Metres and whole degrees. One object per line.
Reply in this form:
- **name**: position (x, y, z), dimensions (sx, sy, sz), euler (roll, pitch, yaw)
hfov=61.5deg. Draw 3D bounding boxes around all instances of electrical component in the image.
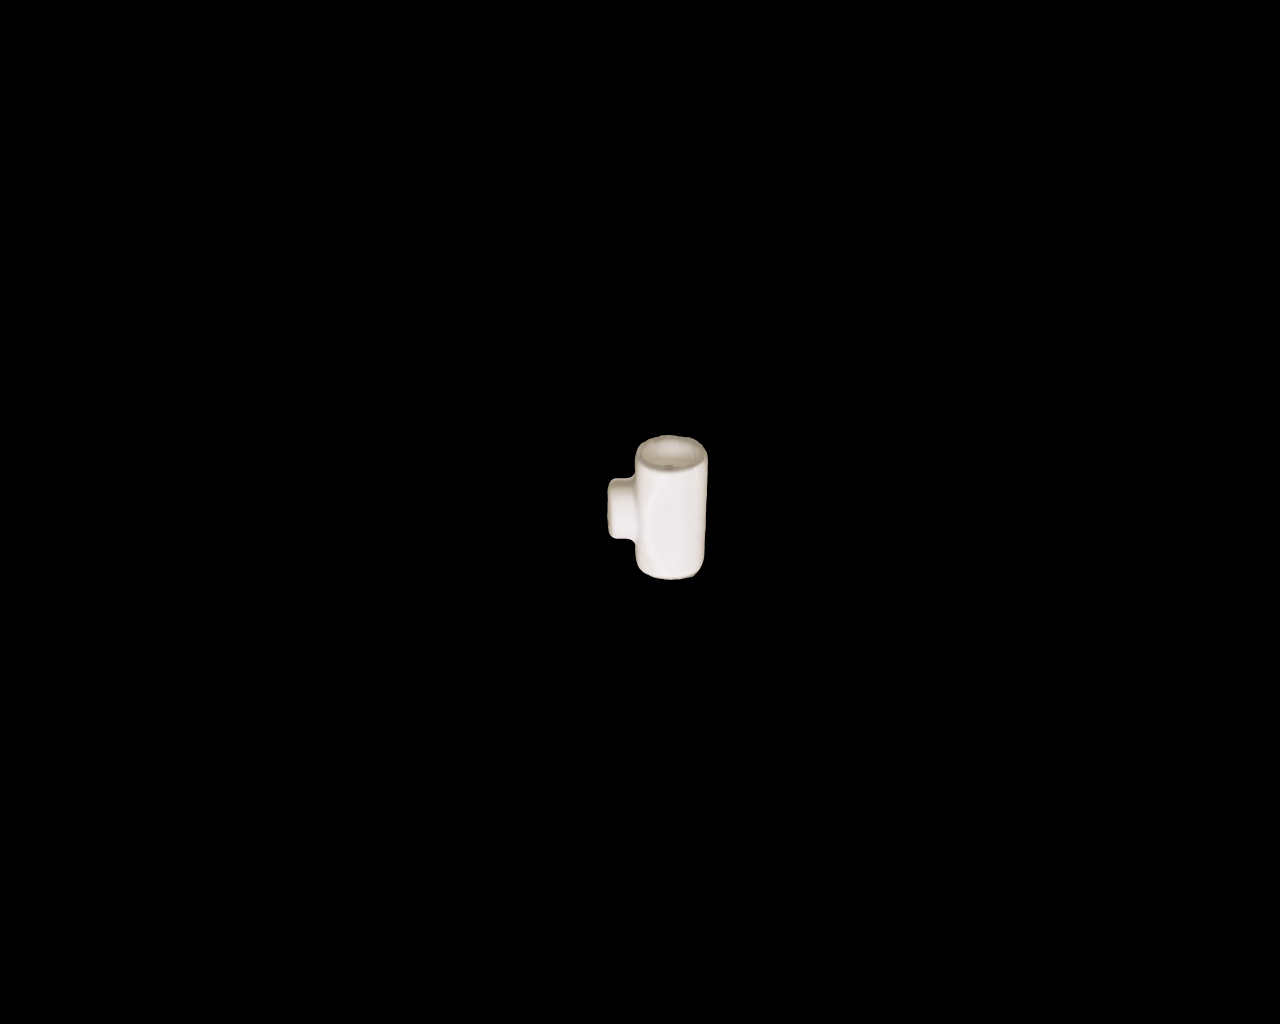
- **electrical component**: position (0.001, -0.003, 0.650), dimensions (0.079, 0.077, 0.044), euler (0, 32, 0)
